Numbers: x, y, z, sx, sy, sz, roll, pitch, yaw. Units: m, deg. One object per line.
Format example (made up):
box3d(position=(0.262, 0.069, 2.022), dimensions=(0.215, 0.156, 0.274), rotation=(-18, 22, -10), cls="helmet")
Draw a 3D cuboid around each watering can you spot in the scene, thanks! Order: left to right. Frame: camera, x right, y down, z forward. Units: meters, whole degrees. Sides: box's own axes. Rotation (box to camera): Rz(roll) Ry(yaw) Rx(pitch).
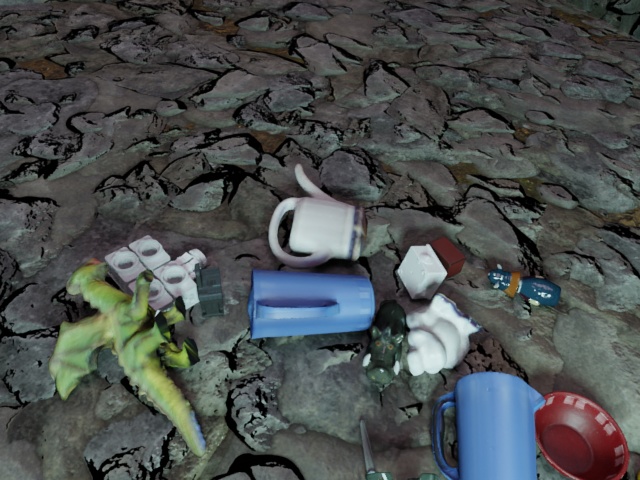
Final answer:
box3d(position=(0.004, -0.061, 1.218), dimensions=(0.224, 0.356, 0.101), rotation=(10, -45, 2), cls="watering can")

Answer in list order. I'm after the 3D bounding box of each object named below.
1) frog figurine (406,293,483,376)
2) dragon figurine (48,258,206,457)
box3d(position=(0.214, 0.197, 0.979), dimensions=(0.162, 0.136, 0.122), rotation=(-49, 19, -26), cls="frog figurine")
box3d(position=(-0.357, 0.205, 0.913), dimensions=(0.242, 0.417, 0.120), rotation=(-21, -22, 4), cls="dragon figurine")
